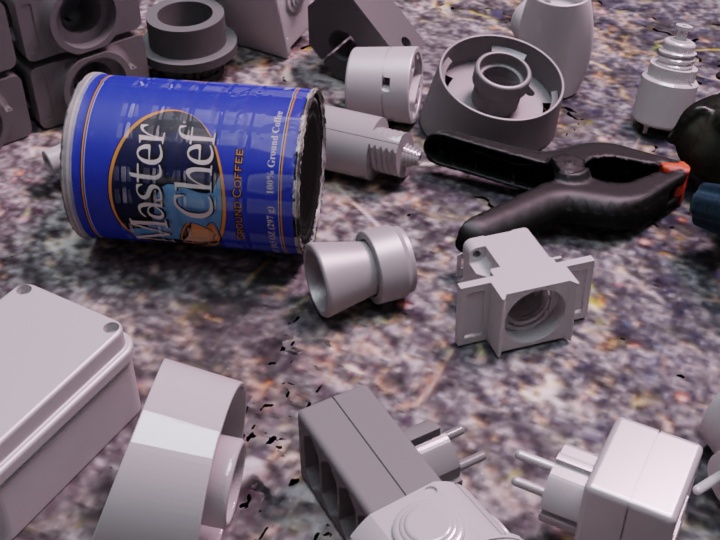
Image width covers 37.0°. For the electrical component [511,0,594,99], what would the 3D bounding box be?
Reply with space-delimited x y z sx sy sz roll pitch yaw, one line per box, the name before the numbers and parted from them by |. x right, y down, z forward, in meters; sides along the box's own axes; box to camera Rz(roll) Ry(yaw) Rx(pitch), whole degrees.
electrical component | 0.140 -0.182 0.817 0.043 0.077 0.079 -13 41 -15

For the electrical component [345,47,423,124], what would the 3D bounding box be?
electrical component | 0.018 -0.135 0.780 0.047 0.055 0.055 6 40 13

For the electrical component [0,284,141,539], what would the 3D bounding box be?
electrical component | -0.172 0.067 0.533 0.078 0.057 0.113 20 44 23

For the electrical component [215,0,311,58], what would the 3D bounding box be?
electrical component | -0.088 -0.227 0.856 0.100 0.099 0.048 20 57 23

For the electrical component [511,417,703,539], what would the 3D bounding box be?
electrical component | 0.105 0.102 0.484 0.077 0.065 0.047 19 43 22

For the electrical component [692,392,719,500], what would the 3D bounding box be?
electrical component | 0.193 0.094 0.511 0.079 0.043 0.077 -23 45 -26

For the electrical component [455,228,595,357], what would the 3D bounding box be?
electrical component | 0.088 0.010 0.614 0.081 0.042 0.063 -11 37 -14

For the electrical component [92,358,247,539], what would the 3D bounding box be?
electrical component | -0.086 0.090 0.478 0.064 0.099 0.099 11 40 3

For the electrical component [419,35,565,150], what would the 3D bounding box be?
electrical component | 0.096 -0.121 0.773 0.099 0.064 0.099 4 51 -5

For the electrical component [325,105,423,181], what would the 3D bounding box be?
electrical component | 0.003 -0.084 0.725 0.081 0.043 0.043 15 42 17

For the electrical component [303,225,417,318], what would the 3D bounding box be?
electrical component | 0.000 0.000 0.624 0.055 0.045 0.045 -14 42 -17

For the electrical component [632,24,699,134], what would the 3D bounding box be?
electrical component | 0.221 -0.135 0.766 0.040 0.078 0.040 6 27 -3

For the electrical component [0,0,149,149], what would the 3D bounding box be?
electrical component | -0.246 -0.150 0.757 0.186 0.105 0.060 -26 47 -28

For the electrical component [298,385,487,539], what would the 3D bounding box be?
electrical component | 0.023 0.095 0.507 0.076 0.047 0.083 -20 44 -22

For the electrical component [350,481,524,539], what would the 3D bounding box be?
electrical component | 0.032 0.131 0.440 0.080 0.080 0.051 -20 39 -23

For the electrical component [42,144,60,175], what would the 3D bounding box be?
electrical component | -0.182 -0.083 0.725 0.062 0.043 0.043 -26 46 -25
